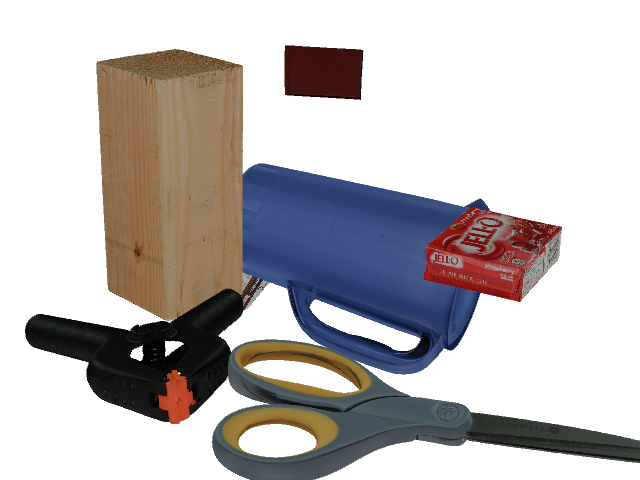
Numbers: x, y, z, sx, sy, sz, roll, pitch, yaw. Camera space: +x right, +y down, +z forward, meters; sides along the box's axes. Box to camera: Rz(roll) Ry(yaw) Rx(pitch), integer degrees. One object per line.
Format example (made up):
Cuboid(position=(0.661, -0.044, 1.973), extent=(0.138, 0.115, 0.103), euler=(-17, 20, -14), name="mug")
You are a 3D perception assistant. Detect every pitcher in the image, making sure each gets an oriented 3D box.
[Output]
Cuboid(position=(0.029, 0.016, 0.999), extent=(0.243, 0.145, 0.149), euler=(16, 21, 18), name="pitcher")

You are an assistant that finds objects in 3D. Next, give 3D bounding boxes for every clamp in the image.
Cuboid(position=(-0.106, 0.073, 0.736), extent=(0.164, 0.036, 0.210), euler=(-10, 14, -22), name="clamp")

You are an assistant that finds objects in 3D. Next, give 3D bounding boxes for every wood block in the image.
Cuboid(position=(-0.127, -0.050, 0.914), extent=(0.091, 0.206, 0.090), euler=(21, 29, 40), name="wood block")

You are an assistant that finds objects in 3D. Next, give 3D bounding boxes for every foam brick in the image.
Cuboid(position=(0.002, -0.173, 1.101), extent=(0.078, 0.051, 0.053), euler=(2, 10, -6), name="foam brick")

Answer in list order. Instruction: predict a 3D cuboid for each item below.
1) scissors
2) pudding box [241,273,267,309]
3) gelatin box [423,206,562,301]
Cuboid(position=(0.041, 0.088, 0.461), extent=(0.202, 0.016, 0.096), euler=(15, 34, 23), name="scissors")
Cuboid(position=(-0.070, 0.025, 1.294), extent=(0.039, 0.090, 0.113), euler=(33, 26, 2), name="pudding box")
Cuboid(position=(0.125, 0.008, 0.770), extent=(0.073, 0.030, 0.089), euler=(14, 27, 27), name="gelatin box")
